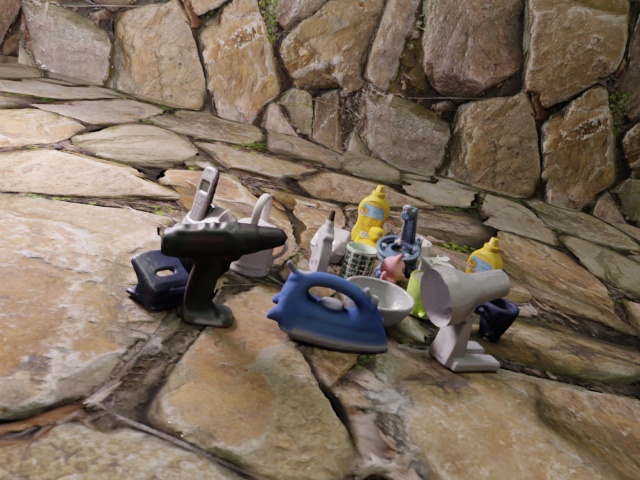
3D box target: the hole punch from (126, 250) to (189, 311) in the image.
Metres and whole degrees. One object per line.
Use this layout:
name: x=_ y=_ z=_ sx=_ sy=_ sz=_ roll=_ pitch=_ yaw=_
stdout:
hole punch: x=-0.310 y=0.077 z=1.131 sx=0.100 sy=0.091 sz=0.109 roll=26 pitch=22 yaw=30

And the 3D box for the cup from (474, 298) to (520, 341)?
cup: x=0.401 y=0.189 z=1.351 sx=0.118 sy=0.095 sz=0.091 roll=7 pitch=20 yaw=-23

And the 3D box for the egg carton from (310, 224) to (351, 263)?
egg carton: x=0.033 y=0.009 z=1.618 sx=0.107 sy=0.069 sz=0.150 roll=17 pitch=19 yaw=5

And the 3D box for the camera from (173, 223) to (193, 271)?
camera: x=-0.300 y=0.015 z=1.301 sx=0.142 sy=0.101 sz=0.137 roll=24 pitch=21 yaw=24

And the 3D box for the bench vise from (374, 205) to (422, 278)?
bench vise: x=0.224 y=-0.002 z=1.563 sx=0.121 sy=0.220 sz=0.208 roll=18 pitch=19 yaw=10

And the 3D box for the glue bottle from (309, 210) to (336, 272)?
glue bottle: x=0.013 y=0.005 z=1.454 sx=0.037 sy=0.173 sz=0.078 roll=9 pitch=20 yaw=-17

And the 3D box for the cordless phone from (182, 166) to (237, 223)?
cordless phone: x=-0.274 y=-0.086 z=1.477 sx=0.147 sy=0.185 sz=0.094 roll=26 pitch=22 yaw=29

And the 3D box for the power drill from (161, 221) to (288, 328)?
power drill: x=-0.192 y=0.057 z=1.095 sx=0.230 sy=0.208 sz=0.075 roll=9 pitch=20 yaw=-16

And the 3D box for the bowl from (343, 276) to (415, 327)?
bowl: x=0.123 y=0.148 z=1.284 sx=0.167 sy=0.075 sz=0.167 roll=13 pitch=19 yaw=-4

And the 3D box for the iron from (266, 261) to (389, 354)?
iron: x=0.031 y=0.133 z=1.153 sx=0.258 sy=0.141 sz=0.118 roll=14 pitch=19 yaw=-2

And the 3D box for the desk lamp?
desk lamp: x=0.295 y=0.155 z=1.180 sx=0.204 sy=0.213 sz=0.117 roll=6 pitch=21 yaw=-25

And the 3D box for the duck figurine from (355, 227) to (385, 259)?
duck figurine: x=0.157 y=0.002 z=1.709 sx=0.104 sy=0.086 sz=0.078 roll=19 pitch=19 yaw=11

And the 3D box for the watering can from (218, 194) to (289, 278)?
watering can: x=-0.158 y=-0.019 z=1.361 sx=0.173 sy=0.194 sz=0.101 roll=11 pitch=19 yaw=-10

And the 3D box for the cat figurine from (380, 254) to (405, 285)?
cat figurine: x=0.172 y=0.087 z=1.427 sx=0.067 sy=0.118 sz=0.128 roll=22 pitch=20 yaw=20
